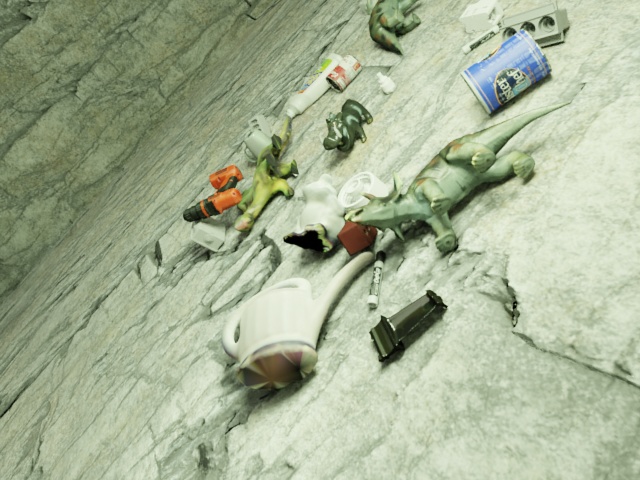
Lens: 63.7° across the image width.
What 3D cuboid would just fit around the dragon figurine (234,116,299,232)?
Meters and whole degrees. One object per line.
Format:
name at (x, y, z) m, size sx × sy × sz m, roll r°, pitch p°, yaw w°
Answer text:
dragon figurine at (-0.175, -0.178, 1.499) m, size 0.239 × 0.121 × 0.421 m, roll -35°, pitch 31°, yaw 33°

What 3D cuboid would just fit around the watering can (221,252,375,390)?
watering can at (-0.044, 0.150, 0.972) m, size 0.346 × 0.102 × 0.230 m, roll -25°, pitch 37°, yaw 14°

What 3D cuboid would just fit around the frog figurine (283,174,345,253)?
frog figurine at (0.003, -0.057, 1.125) m, size 0.135 × 0.122 × 0.163 m, roll -44°, pitch 22°, yaw 53°
